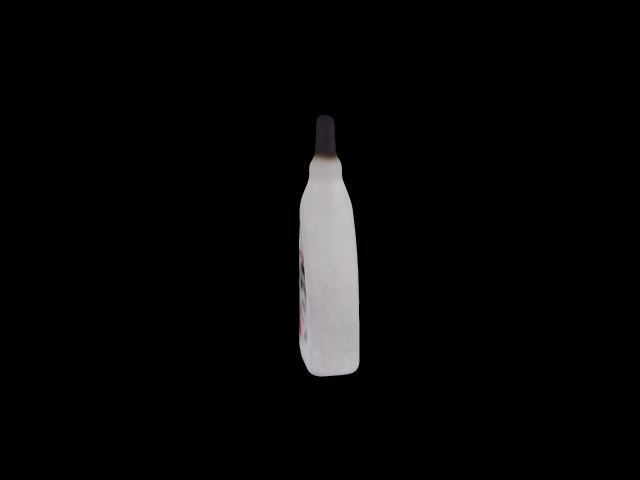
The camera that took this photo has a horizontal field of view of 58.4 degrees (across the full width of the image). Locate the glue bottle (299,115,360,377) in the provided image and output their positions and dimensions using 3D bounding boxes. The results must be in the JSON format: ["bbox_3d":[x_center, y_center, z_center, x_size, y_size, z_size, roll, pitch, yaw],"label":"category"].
[{"bbox_3d":[0.004,0.001,0.400,0.037,0.173,0.078,-2,11,-11],"label":"glue bottle"}]
